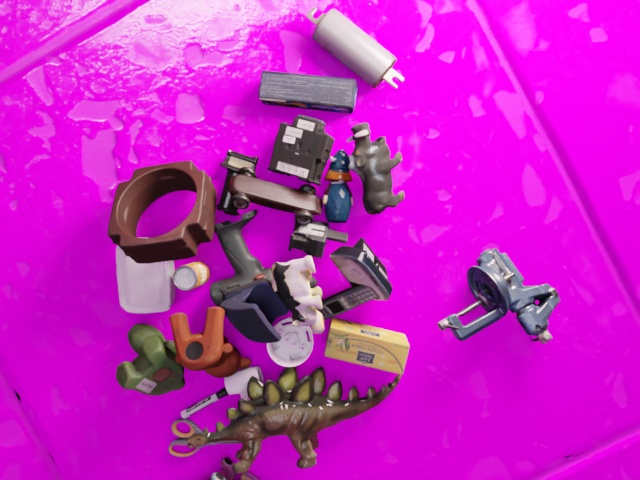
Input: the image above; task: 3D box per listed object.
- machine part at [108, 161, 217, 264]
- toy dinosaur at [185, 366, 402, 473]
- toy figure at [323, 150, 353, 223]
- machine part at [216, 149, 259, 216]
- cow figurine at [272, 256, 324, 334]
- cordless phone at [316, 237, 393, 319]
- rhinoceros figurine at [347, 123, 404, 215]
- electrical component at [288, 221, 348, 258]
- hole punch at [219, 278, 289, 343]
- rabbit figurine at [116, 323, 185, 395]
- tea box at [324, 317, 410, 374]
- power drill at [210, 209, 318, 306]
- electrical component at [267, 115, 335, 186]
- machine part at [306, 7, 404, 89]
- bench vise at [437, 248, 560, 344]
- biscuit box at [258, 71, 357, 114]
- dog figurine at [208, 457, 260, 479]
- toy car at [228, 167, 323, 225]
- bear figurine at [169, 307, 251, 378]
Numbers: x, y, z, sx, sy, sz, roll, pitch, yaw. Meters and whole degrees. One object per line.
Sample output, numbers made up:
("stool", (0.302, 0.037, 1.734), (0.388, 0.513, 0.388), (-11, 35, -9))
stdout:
("machine part", (-0.320, -0.057, 1.110), (0.202, 0.087, 0.201), (-7, 59, 7))
("toy dinosaur", (-0.046, 0.373, 1.144), (0.471, 0.105, 0.198), (-5, 99, -14))
("toy figure", (0.038, -0.114, 1.145), (0.058, 0.064, 0.154), (2, 89, 42))
("machine part", (-0.185, -0.122, 1.168), (0.084, 0.039, 0.138), (14, 93, -6))
("cow figurine", (-0.043, 0.120, 1.102), (0.098, 0.068, 0.167), (-11, 101, -1))
("cordless phone", (0.045, 0.092, 1.136), (0.184, 0.089, 0.146), (-28, 124, 18))
("rhinoceros figurine", (0.109, -0.148, 1.117), (0.112, 0.073, 0.190), (-13, 97, -14))
("electrical component", (-0.002, -0.003, 1.142), (0.119, 0.075, 0.047), (10, 128, 0))
("hole punch", (-0.139, 0.156, 1.107), (0.116, 0.092, 0.142), (-21, 124, 20))
("rabbit figurine", (-0.350, 0.239, 1.154), (0.159, 0.170, 0.121), (31, 99, -41))
("tea box", (0.098, 0.223, 1.144), (0.170, 0.098, 0.068), (14, 95, 1))
("power drill", (-0.139, 0.041, 1.160), (0.232, 0.086, 0.207), (-17, 101, 7))
("electrical component", (-0.036, -0.192, 1.134), (0.115, 0.058, 0.134), (20, 95, 13))
("machine part", (0.071, -0.396, 1.115), (0.243, 0.079, 0.079), (38, 95, -1))
("bench vise", (0.357, 0.141, 1.102), (0.241, 0.129, 0.223), (-27, 84, -13))
("biscuit box", (-0.024, -0.311, 1.135), (0.203, 0.059, 0.062), (7, 92, 3))
("dog figurine", (-0.237, 0.604, 1.185), (0.191, 0.108, 0.219), (37, 99, -2))
("toy car", (-0.094, -0.089, 1.130), (0.202, 0.053, 0.089), (14, 52, -14))
("bear figurine", (-0.223, 0.221, 1.131), (0.120, 0.195, 0.132), (-11, 74, 10))
